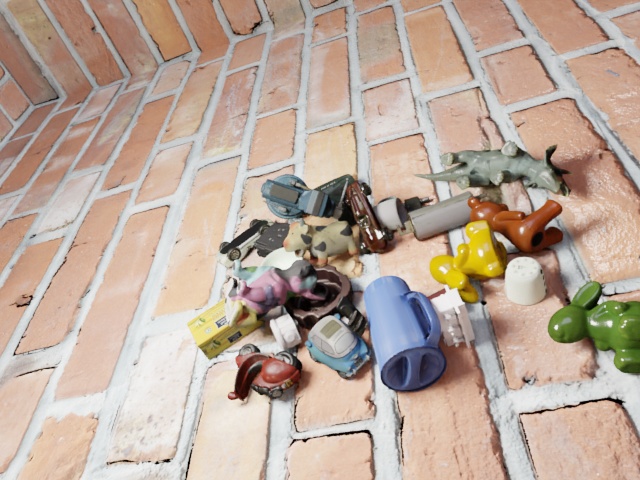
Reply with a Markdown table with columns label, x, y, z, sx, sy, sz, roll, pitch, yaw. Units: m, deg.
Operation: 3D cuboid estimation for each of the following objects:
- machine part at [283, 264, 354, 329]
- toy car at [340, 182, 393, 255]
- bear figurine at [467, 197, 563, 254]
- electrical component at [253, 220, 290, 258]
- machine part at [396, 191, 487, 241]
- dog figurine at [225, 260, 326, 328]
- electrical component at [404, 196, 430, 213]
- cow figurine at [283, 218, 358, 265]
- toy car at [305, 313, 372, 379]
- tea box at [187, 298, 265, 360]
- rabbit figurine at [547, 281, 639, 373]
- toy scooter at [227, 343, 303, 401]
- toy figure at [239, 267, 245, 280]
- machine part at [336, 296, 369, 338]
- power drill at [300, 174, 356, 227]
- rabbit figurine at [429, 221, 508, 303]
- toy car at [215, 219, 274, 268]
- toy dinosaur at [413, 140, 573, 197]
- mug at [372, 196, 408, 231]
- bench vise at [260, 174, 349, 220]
| label | x | y | z | sx | sy | sz | roll | pitch | yaw |
| --- | --- | --- | --- | --- | --- | --- | --- | --- | --- |
| machine part | -0.004 | 0.139 | 1.326 | 0.179 | 0.056 | 0.179 | -13 | 41 | 11 |
| toy car | 0.117 | -0.059 | 1.408 | 0.089 | 0.053 | 0.202 | -33 | 73 | 34 |
| bear figurine | 0.452 | -0.047 | 1.267 | 0.132 | 0.120 | 0.196 | -30 | 35 | -13 |
| electrical component | -0.106 | 0.007 | 1.522 | 0.134 | 0.058 | 0.115 | 15 | 55 | 38 |
| machine part | 0.316 | -0.061 | 1.376 | 0.243 | 0.079 | 0.079 | -21 | 39 | 3 |
| dog figurine | -0.102 | 0.127 | 1.269 | 0.219 | 0.191 | 0.109 | 6 | 31 | -21 |
| electrical component | 0.258 | -0.090 | 1.479 | 0.094 | 0.021 | 0.063 | -14 | 41 | 11 |
| cow figurine | -0.003 | -0.004 | 1.376 | 0.195 | 0.127 | 0.086 | -14 | 8 | -28 |
| toy car | 0.031 | 0.222 | 1.179 | 0.109 | 0.102 | 0.162 | -40 | 40 | -17 |
| tea box | -0.237 | 0.208 | 1.353 | 0.170 | 0.068 | 0.098 | -33 | 40 | -13 |
| rabbit figurine | 0.519 | 0.149 | 1.006 | 0.170 | 0.121 | 0.159 | 1 | 38 | 23 |
| toy scooter | -0.133 | 0.305 | 1.190 | 0.184 | 0.075 | 0.135 | 6 | 48 | 35 |
| toy figure | -0.167 | 0.126 | 1.422 | 0.155 | 0.057 | 0.064 | 40 | 109 | 46 |
| machine part | 0.074 | 0.169 | 1.194 | 0.039 | 0.084 | 0.139 | -38 | 11 | -1 |
| power drill | 0.034 | -0.095 | 1.561 | 0.232 | 0.085 | 0.207 | -33 | 33 | -15 |
| rabbit figurine | 0.333 | 0.063 | 1.225 | 0.173 | 0.121 | 0.162 | -18 | 47 | 29 |
| toy car | -0.218 | 0.004 | 1.583 | 0.202 | 0.056 | 0.074 | -38 | 36 | -19 |
| toy dinosaur | 0.460 | -0.190 | 1.418 | 0.192 | 0.131 | 0.405 | 0 | 6 | -40 |
| mug | 0.172 | -0.071 | 1.454 | 0.107 | 0.080 | 0.109 | -17 | 50 | 23 |
| bench vise | -0.051 | -0.108 | 1.449 | 0.224 | 0.128 | 0.240 | 6 | 1 | -8 |
